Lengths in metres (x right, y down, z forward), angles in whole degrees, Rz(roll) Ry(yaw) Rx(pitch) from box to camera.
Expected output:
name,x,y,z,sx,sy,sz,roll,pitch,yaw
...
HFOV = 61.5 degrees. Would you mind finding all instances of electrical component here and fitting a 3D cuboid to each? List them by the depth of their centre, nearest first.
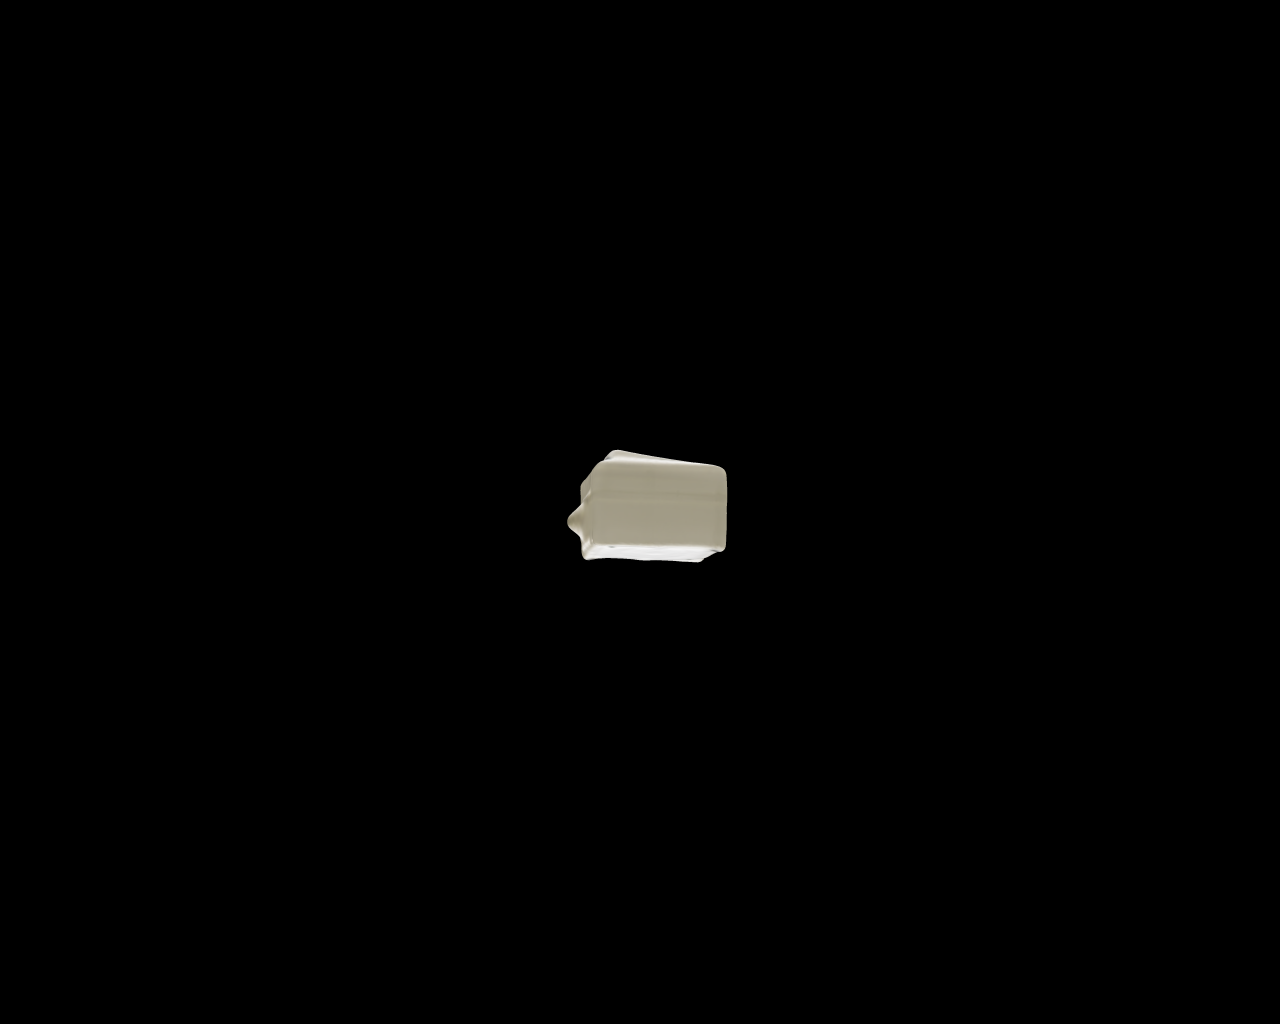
name,x,y,z,sx,sy,sz,roll,pitch,yaw
electrical component,0.001,-0.003,0.650,0.096,0.061,0.061,2,-11,-12
